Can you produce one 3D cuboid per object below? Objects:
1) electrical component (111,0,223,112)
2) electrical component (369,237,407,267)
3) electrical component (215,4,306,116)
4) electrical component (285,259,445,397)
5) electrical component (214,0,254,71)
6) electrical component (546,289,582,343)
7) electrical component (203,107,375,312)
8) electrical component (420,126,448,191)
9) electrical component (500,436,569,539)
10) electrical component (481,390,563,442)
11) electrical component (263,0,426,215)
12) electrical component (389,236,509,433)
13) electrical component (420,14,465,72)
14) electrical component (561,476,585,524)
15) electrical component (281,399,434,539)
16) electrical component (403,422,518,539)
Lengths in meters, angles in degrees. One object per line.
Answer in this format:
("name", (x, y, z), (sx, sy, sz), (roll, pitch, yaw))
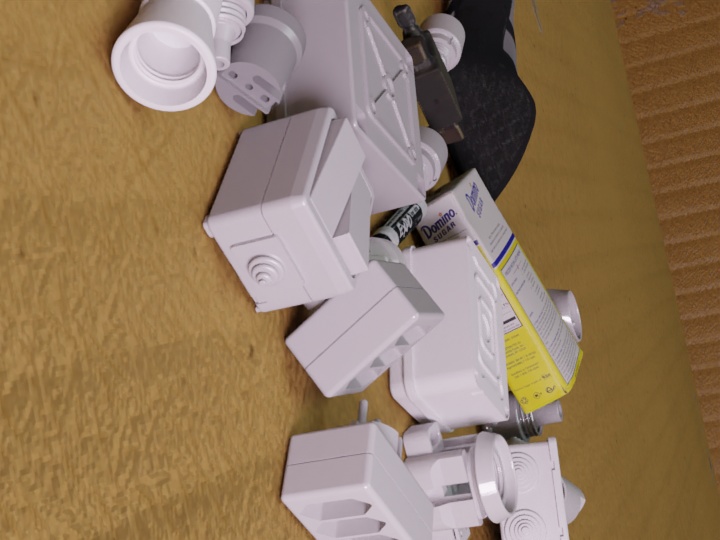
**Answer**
("electrical component", (-0.081, -0.106, 0.473), (0.065, 0.044, 0.044), (-87, 155, -46))
("electrical component", (0.000, 0.000, 0.623), (0.046, 0.040, 0.040), (5, 73, -62))
("electrical component", (-0.052, -0.107, 0.551), (0.040, 0.040, 0.046), (59, 32, -40))
("electrical component", (-0.008, 0.016, 0.566), (0.076, 0.066, 0.047), (52, 15, 16))
("electrical component", (-0.069, -0.126, 0.525), (0.035, 0.035, 0.061), (40, 44, -58))
("electrical component", (0.139, 0.032, 0.904), (0.044, 0.077, 0.079), (-74, 145, -51))
("electrical component", (-0.030, -0.027, 0.529), (0.096, 0.061, 0.061), (-78, 148, -48))
("electrical component", (0.037, -0.072, 0.756), (0.078, 0.040, 0.040), (-62, 135, -60))
("electrical component", (0.126, 0.174, 0.802), (0.099, 0.048, 0.099), (61, 23, -74))
("electrical component", (0.128, 0.116, 0.850), (0.048, 0.062, 0.048), (-12, 90, -69))
("electrical component", (-0.008, -0.100, 0.636), (0.109, 0.056, 0.108), (39, 42, -58))
("electrical component", (0.059, 0.044, 0.721), (0.078, 0.057, 0.113), (49, 35, -52))
("electrical component", (0.064, -0.180, 0.886), (0.078, 0.040, 0.040), (-73, 144, -52))
("electrical component", (0.167, 0.199, 0.929), (0.081, 0.043, 0.043), (39, 43, -59))
("electrical component", (0.002, 0.103, 0.556), (0.075, 0.047, 0.083), (-83, 152, -42))
("electrical component", (0.066, 0.135, 0.688), (0.058, 0.057, 0.078), (-25, 102, -69))
